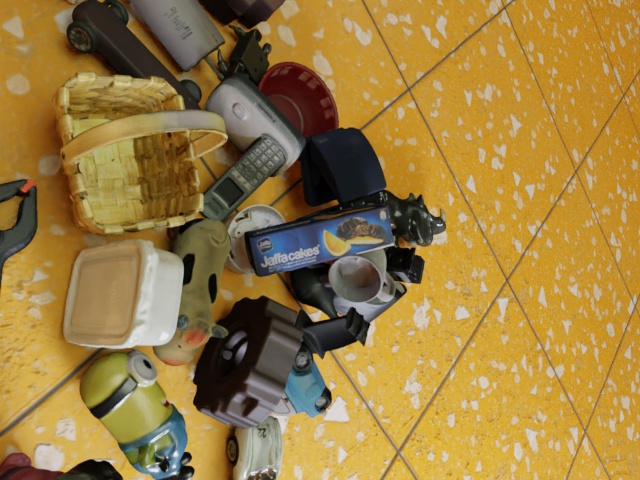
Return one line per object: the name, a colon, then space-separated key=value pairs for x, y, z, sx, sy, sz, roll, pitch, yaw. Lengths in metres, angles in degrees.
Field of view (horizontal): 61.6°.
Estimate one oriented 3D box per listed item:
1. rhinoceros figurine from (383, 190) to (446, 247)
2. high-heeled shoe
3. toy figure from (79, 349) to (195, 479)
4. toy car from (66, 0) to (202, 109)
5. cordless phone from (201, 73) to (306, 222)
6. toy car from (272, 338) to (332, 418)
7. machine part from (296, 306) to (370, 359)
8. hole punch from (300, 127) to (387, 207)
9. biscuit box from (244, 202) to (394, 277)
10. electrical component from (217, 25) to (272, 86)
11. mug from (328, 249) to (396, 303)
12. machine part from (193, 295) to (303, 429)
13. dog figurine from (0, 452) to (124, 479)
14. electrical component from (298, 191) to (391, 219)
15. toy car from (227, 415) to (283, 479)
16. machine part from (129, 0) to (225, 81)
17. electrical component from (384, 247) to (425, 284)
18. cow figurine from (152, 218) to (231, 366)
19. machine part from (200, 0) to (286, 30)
rhinoceros figurine: x=0.160 y=-0.039 z=1.007 sx=0.190 sy=0.073 sz=0.112 roll=18 pitch=62 yaw=-34
high-heeled shoe: x=0.051 y=0.072 z=0.915 sx=0.145 sy=0.086 sz=0.248 roll=54 pitch=33 yaw=14
toy figure: x=-0.218 y=0.218 z=0.651 sx=0.089 sy=0.082 sz=0.180 roll=-31 pitch=105 yaw=-40
toy car: x=-0.241 y=-0.226 z=0.715 sx=0.202 sy=0.053 sz=0.089 roll=46 pitch=38 yaw=-26
cordless phone: x=-0.126 y=-0.125 z=0.760 sx=0.184 sy=0.089 sz=0.146 roll=-44 pitch=103 yaw=7
toy car: x=-0.057 y=0.197 z=0.781 sx=0.103 sy=0.109 sz=0.161 roll=-29 pitch=116 yaw=-15
machine part: x=0.010 y=0.139 z=0.810 sx=0.039 sy=0.139 sz=0.084 roll=-45 pitch=111 yaw=-49
hole punch: x=0.035 y=-0.114 z=0.836 sx=0.142 sy=0.092 sz=0.115 roll=-21 pitch=109 yaw=-36
biscuit box: x=-0.002 y=-0.002 z=0.755 sx=0.203 sy=0.063 sz=0.059 roll=-14 pitch=103 yaw=-12
electrical component: x=-0.118 y=-0.283 z=0.832 sx=0.078 sy=0.045 sz=0.102 roll=48 pitch=55 yaw=-58
mug: x=0.074 y=0.042 z=0.836 sx=0.109 sy=0.080 sz=0.107 roll=32 pitch=30 yaw=-3
machine part: x=-0.099 y=0.154 z=0.702 sx=0.056 sy=0.179 sz=0.179 roll=34 pitch=63 yaw=-27
dog figurine: x=-0.282 y=0.283 z=0.501 sx=0.191 sy=0.219 sz=0.108 roll=-40 pitch=105 yaw=-36
electrical component: x=0.030 y=-0.028 z=0.866 sx=0.134 sy=0.115 sz=0.058 roll=-23 pitch=94 yaw=-39
toy car: x=-0.090 y=0.349 z=0.750 sx=0.073 sy=0.056 sz=0.201 roll=8 pitch=78 yaw=-38
machine part: x=-0.211 y=-0.323 z=0.738 sx=0.243 sy=0.079 sz=0.079 roll=54 pitch=55 yaw=-20
electrical component: x=0.149 y=0.050 z=0.976 sx=0.119 sy=0.075 sz=0.048 roll=49 pitch=52 yaw=-59
cow figurine: x=-0.162 y=0.064 z=0.689 sx=0.085 sy=0.127 sz=0.195 roll=24 pitch=67 yaw=-31
machine part: x=-0.125 y=-0.446 z=0.821 sx=0.201 sy=0.087 sz=0.201 roll=45 pitch=59 yaw=-27
